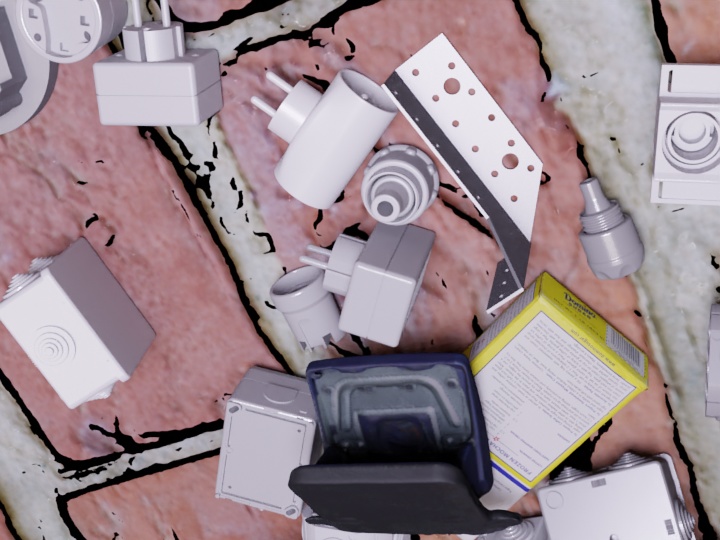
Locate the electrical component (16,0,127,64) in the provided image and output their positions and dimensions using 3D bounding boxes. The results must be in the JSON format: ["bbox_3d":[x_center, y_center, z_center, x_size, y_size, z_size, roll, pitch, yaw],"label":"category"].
[{"bbox_3d":[-0.176,-0.160,0.664,0.055,0.047,0.055,5,113,11],"label":"electrical component"}]

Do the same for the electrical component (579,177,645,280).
[{"bbox_3d":[0.149,-0.026,0.655,0.035,0.035,0.061,-19,105,19],"label":"electrical component"}]

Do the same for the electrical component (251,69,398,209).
[{"bbox_3d":[-0.030,-0.090,0.663,0.079,0.043,0.077,35,115,-3],"label":"electrical component"}]

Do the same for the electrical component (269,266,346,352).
[{"bbox_3d":[-0.033,0.026,0.716,0.040,0.040,0.046,-16,114,18],"label":"electrical component"}]

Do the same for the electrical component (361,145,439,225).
[{"bbox_3d":[0.021,-0.047,0.659,0.048,0.062,0.048,5,113,11],"label":"electrical component"}]

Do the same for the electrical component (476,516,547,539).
[{"bbox_3d":[0.112,0.228,0.735,0.048,0.099,0.099,-18,108,32],"label":"electrical component"}]

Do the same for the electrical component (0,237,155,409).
[{"bbox_3d":[-0.190,0.035,0.722,0.048,0.099,0.099,-32,103,9],"label":"electrical component"}]

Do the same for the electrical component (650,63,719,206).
[{"bbox_3d":[0.227,-0.077,0.600,0.121,0.063,0.078,3,113,11],"label":"electrical component"}]

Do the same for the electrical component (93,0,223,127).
[{"bbox_3d":[-0.126,-0.132,0.665,0.066,0.047,0.076,2,113,12],"label":"electrical component"}]

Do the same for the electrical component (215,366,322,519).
[{"bbox_3d":[-0.060,0.123,0.749,0.062,0.061,0.096,13,114,7],"label":"electrical component"}]

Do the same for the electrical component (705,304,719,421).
[{"bbox_3d":[0.235,0.057,0.646,0.051,0.080,0.080,3,113,17],"label":"electrical component"}]

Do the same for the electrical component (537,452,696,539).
[{"bbox_3d":[0.170,0.174,0.705,0.100,0.048,0.099,-18,76,19],"label":"electrical component"}]

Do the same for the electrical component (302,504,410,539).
[{"bbox_3d":[-0.003,0.187,0.754,0.080,0.080,0.051,1,107,12],"label":"electrical component"}]

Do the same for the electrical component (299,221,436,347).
[{"bbox_3d":[0.000,0.000,0.672,0.076,0.083,0.047,18,115,5],"label":"electrical component"}]
